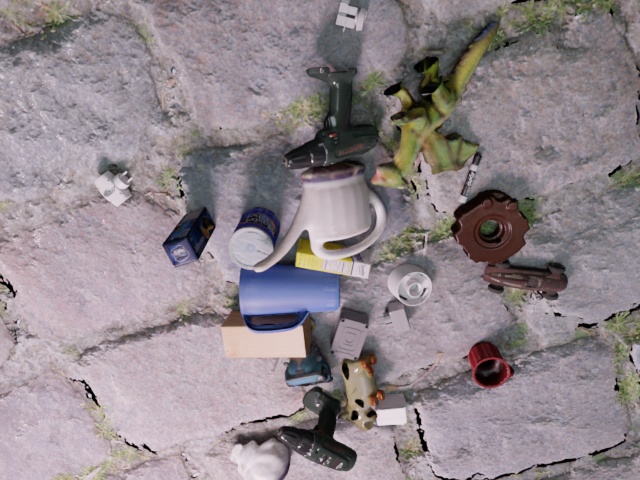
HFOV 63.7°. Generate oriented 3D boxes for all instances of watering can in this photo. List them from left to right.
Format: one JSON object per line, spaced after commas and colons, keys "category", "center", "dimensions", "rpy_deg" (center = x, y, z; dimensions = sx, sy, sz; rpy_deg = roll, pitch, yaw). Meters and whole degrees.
{"category": "watering can", "center": [0.003, -0.058, 1.147], "dimensions": [0.350, 0.104, 0.222], "rpy_deg": [-14, 102, -27]}

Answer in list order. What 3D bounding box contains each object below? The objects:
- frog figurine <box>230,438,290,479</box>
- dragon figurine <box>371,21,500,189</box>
{"category": "frog figurine", "center": [-0.167, 0.615, 1.441], "dimensions": [0.159, 0.121, 0.139], "rpy_deg": [37, 75, -2]}
{"category": "dragon figurine", "center": [0.271, -0.262, 1.129], "dimensions": [0.411, 0.124, 0.238], "rpy_deg": [-37, 125, -2]}
